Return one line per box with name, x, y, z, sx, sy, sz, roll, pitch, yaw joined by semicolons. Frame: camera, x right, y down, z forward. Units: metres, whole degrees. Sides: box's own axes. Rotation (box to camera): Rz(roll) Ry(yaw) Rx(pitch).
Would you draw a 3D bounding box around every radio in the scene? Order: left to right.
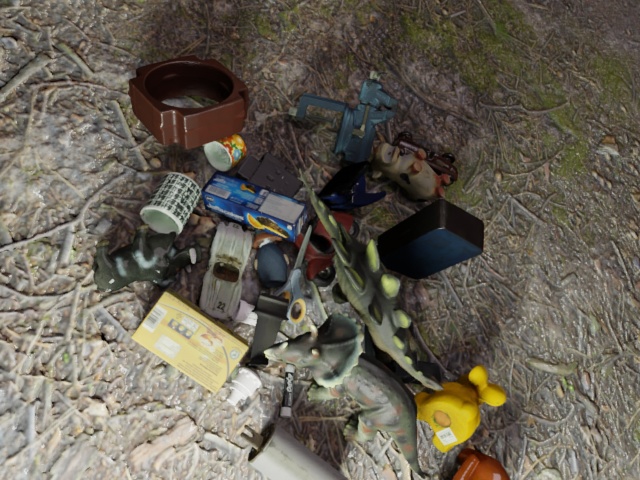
radio;0.232;0.007;1.145;0.131;0.229;0.073;23;62;-21

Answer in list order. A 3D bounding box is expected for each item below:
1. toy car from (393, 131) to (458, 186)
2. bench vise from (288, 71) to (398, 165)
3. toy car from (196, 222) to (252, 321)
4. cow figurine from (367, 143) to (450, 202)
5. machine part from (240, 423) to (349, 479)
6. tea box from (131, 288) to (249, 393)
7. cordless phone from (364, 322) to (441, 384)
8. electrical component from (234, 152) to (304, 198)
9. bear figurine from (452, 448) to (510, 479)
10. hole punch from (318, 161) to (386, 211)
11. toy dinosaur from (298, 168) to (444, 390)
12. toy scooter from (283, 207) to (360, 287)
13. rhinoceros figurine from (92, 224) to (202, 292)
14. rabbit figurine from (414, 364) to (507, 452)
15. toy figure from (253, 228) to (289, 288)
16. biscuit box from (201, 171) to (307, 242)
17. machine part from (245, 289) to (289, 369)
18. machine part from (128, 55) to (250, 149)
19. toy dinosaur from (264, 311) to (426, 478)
toy car;0.279;-0.211;1.390;0.202;0.053;0.089;22;54;-15
bench vise;0.051;-0.294;1.240;0.241;0.223;0.129;13;20;-2
toy car;-0.178;0.055;1.009;0.073;0.056;0.202;19;59;-19
cow figurine;0.204;-0.164;1.297;0.194;0.127;0.085;37;54;-25
machine part;-0.034;0.388;0.904;0.243;0.079;0.079;38;54;-6
tea box;-0.215;0.167;0.905;0.169;0.068;0.098;38;83;-8
cordless phone;0.184;0.228;1.112;0.184;0.089;0.146;18;57;-33
electrical component;-0.113;-0.115;1.130;0.134;0.058;0.115;33;53;-10
bear figurine;0.257;0.484;1.004;0.196;0.132;0.120;-24;76;-16
hole punch;0.068;-0.100;1.179;0.116;0.142;0.092;-46;115;-29
toy dinosaur;0.081;0.072;0.990;0.105;0.198;0.472;-30;66;-12
toy scooter;-0.002;-0.003;1.122;0.135;0.075;0.184;36;59;-9
rhinoceros figurine;-0.302;0.035;0.944;0.190;0.073;0.112;-17;73;-33
rabbit figurine;0.287;0.315;1.083;0.122;0.162;0.173;50;35;17
toy figure;-0.103;0.018;1.068;0.064;0.058;0.154;5;58;-33
biscuit box;-0.128;-0.065;1.047;0.203;0.062;0.059;21;58;12
machine part;-0.099;0.165;0.978;0.084;0.039;0.139;26;74;-40
machine part;-0.260;-0.278;1.077;0.201;0.087;0.201;-26;56;-32
toy dinosaur;0.092;0.274;0.958;0.405;0.192;0.131;39;56;-4
